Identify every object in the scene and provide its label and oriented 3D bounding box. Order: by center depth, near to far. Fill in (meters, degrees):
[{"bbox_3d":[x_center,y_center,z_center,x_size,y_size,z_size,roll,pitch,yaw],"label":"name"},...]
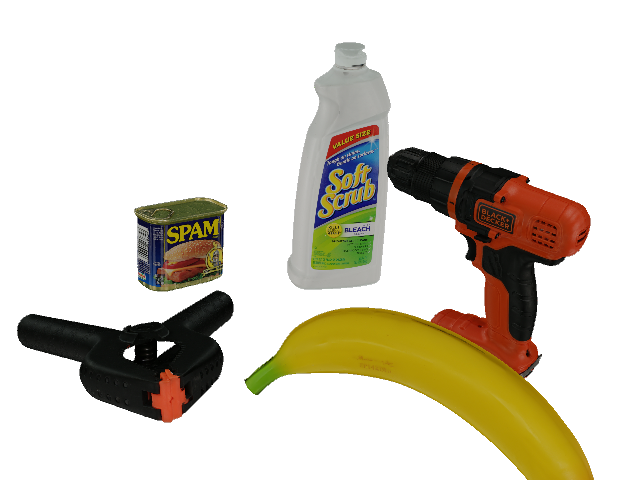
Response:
[{"bbox_3d":[0.062,0.081,0.570,0.198,0.070,0.037,20,10,11],"label":"banana"},{"bbox_3d":[-0.113,0.075,0.746,0.164,0.036,0.210,-9,14,-23],"label":"clamp"},{"bbox_3d":[0.131,0.022,0.919,0.185,0.188,0.057,25,39,32],"label":"power drill"},{"bbox_3d":[0.018,-0.075,1.087,0.102,0.251,0.068,-3,26,-9],"label":"bleach bottle"},{"bbox_3d":[-0.155,0.004,1.185,0.101,0.084,0.058,-12,23,-39],"label":"can of meat"}]
